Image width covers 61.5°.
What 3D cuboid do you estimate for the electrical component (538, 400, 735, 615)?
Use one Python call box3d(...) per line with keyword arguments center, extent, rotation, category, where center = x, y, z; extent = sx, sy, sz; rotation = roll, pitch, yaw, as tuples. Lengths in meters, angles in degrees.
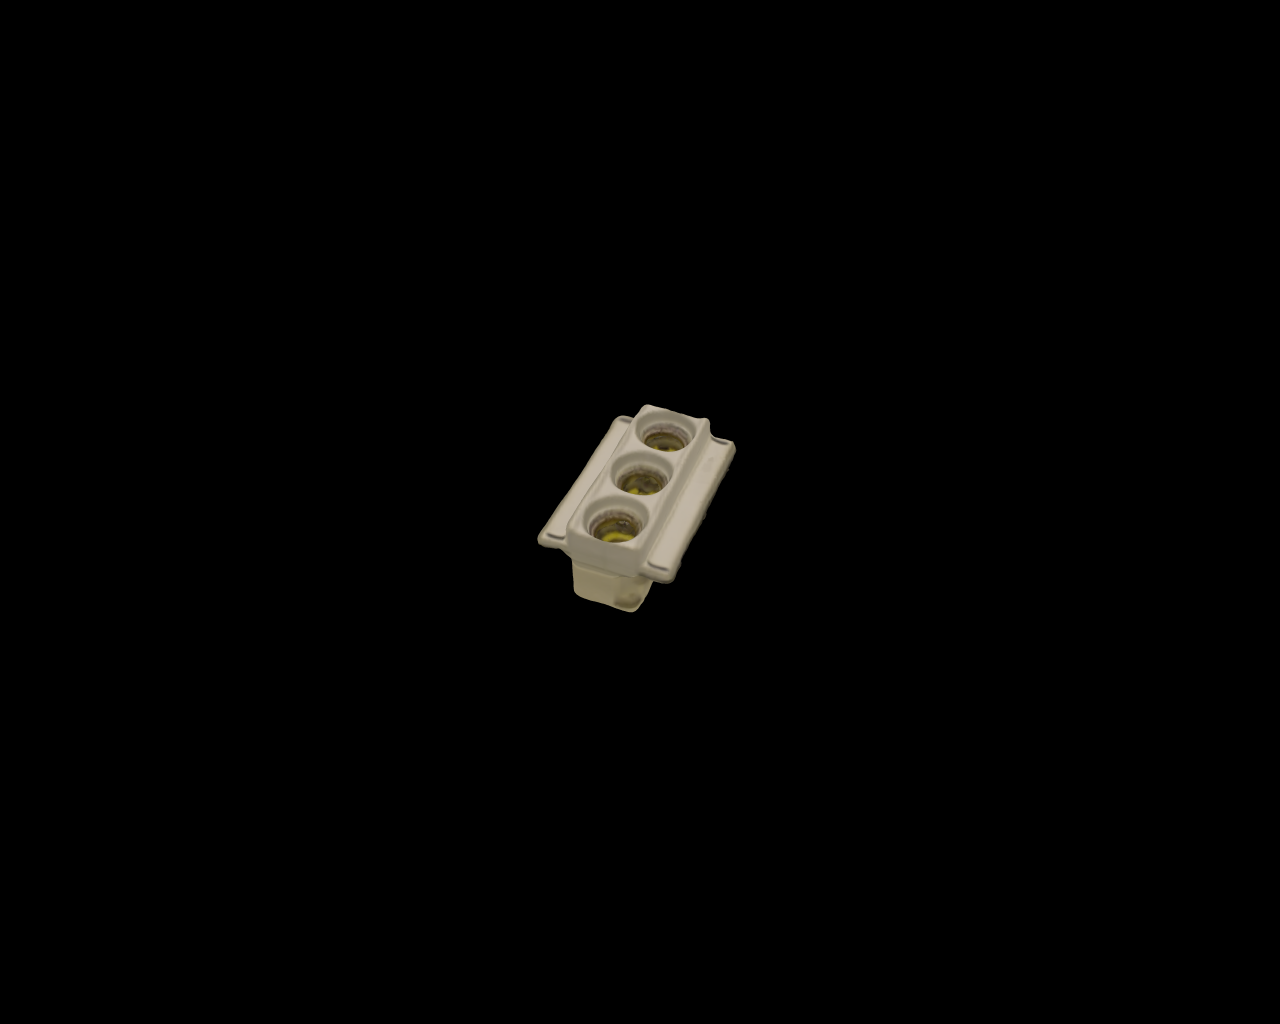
box3d(center=(0.001, -0.003, 0.650), extent=(0.079, 0.063, 0.121), rotation=(15, 47, 15), category="electrical component")
